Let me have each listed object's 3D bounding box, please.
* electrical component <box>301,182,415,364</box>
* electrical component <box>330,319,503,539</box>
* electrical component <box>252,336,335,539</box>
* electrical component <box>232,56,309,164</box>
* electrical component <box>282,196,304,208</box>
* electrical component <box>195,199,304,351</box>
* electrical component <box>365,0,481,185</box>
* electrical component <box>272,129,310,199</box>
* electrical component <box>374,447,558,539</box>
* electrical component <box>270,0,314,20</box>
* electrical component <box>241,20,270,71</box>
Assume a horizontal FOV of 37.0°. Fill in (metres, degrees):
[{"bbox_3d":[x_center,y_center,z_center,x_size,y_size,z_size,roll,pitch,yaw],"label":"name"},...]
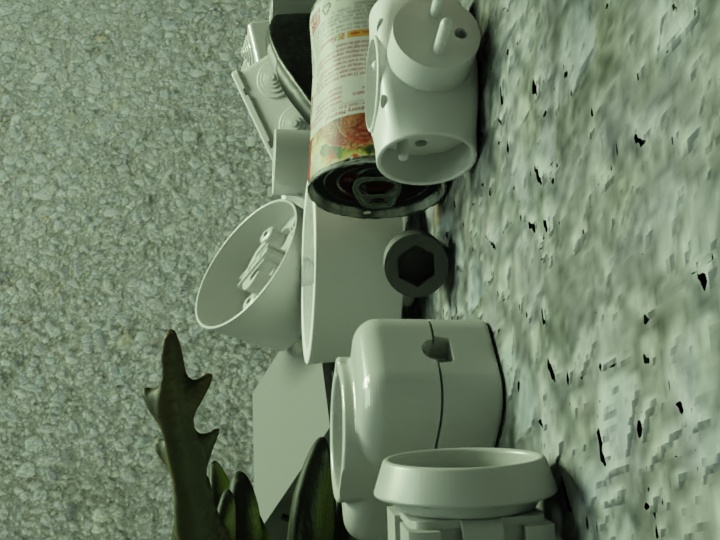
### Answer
[{"bbox_3d":[0.000,0.000,0.613,0.108,0.060,0.108,-179,90,-83],"label":"electrical component"},{"bbox_3d":[0.019,0.068,0.447,0.053,0.059,0.095,-97,11,-51],"label":"electrical component"},{"bbox_3d":[-0.020,0.099,0.681,0.089,0.062,0.150,-57,19,21],"label":"electrical component"},{"bbox_3d":[-0.047,-0.120,0.843,0.099,0.048,0.100,64,-165,11],"label":"electrical component"},{"bbox_3d":[-0.031,-0.005,0.858,0.079,0.063,0.121,174,97,-83],"label":"electrical component"},{"bbox_3d":[-0.059,0.003,0.708,0.099,0.064,0.099,-53,21,31],"label":"electrical component"},{"bbox_3d":[0.029,-0.089,0.458,0.079,0.044,0.077,105,164,-63],"label":"electrical component"},{"bbox_3d":[-0.020,-0.070,0.723,0.079,0.077,0.044,-133,46,-81],"label":"electrical component"},{"bbox_3d":[0.034,0.087,0.339,0.078,0.058,0.057,156,112,-83],"label":"electrical component"},{"bbox_3d":[-0.032,-0.190,0.841,0.079,0.077,0.044,109,160,-69],"label":"electrical component"},{"bbox_3d":[-0.056,-0.186,0.954,0.099,0.100,0.048,115,142,-74],"label":"electrical component"}]
